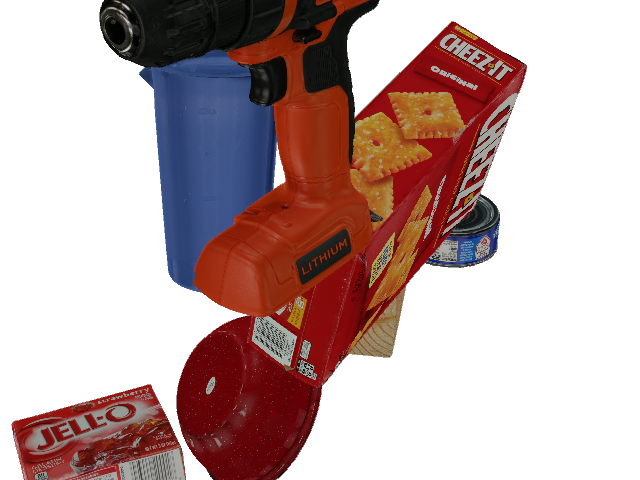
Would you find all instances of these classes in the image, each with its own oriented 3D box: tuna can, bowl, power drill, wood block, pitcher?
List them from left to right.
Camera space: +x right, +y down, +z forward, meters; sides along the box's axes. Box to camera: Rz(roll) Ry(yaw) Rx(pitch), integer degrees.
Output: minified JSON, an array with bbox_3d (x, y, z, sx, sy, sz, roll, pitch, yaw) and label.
[{"bbox_3d":[-0.096,-0.071,1.103,0.144,0.243,0.149,-11,26,-28],"label":"pitcher"},{"bbox_3d":[-0.072,0.126,0.892,0.055,0.162,0.162,24,-15,-37],"label":"bowl"},{"bbox_3d":[-0.025,-0.060,0.506,0.057,0.188,0.184,25,39,31],"label":"power drill"},{"bbox_3d":[0.049,0.040,1.193,0.091,0.090,0.206,5,23,8],"label":"wood block"},{"bbox_3d":[0.113,-0.013,0.931,0.086,0.034,0.086,0,32,0],"label":"tuna can"}]

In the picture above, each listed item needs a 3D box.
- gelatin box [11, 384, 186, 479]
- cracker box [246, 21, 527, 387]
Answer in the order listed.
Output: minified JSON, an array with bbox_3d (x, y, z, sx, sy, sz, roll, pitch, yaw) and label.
[{"bbox_3d":[-0.132,0.124,0.632,0.089,0.030,0.073,-13,26,-18],"label":"gelatin box"},{"bbox_3d":[0.046,-0.022,0.727,0.072,0.213,0.164,34,-35,15],"label":"cracker box"}]
